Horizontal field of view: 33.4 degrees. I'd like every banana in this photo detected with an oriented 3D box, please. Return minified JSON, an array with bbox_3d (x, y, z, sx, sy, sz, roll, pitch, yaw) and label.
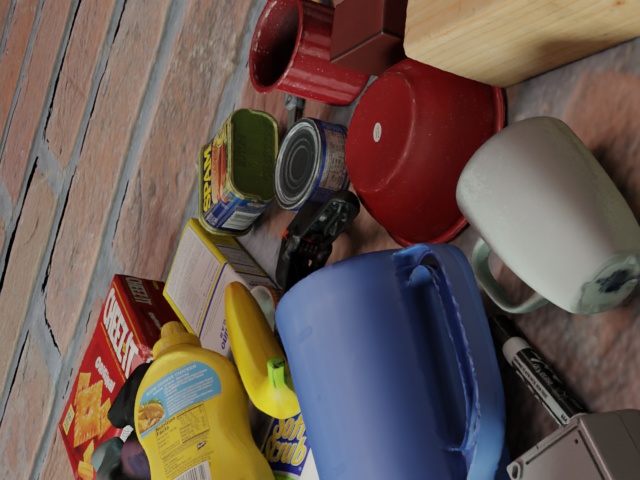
[{"bbox_3d":[-0.042,0.089,0.817,0.198,0.037,0.069,-138,45,-69],"label":"banana"}]

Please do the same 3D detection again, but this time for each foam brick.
[{"bbox_3d":[0.051,-0.171,0.858,0.078,0.052,0.051,-17,65,56],"label":"foam brick"}]

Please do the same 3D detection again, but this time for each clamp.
[{"bbox_3d":[-0.006,0.001,0.864,0.120,0.039,0.171,-59,14,12],"label":"clamp"}]

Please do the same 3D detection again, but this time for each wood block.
[{"bbox_3d":[0.148,-0.170,0.650,0.206,0.090,0.091,-14,67,58],"label":"wood block"}]

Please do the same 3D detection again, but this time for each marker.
[{"bbox_3d":[0.134,0.084,0.655,0.020,0.020,0.121,-65,32,22],"label":"marker"}]

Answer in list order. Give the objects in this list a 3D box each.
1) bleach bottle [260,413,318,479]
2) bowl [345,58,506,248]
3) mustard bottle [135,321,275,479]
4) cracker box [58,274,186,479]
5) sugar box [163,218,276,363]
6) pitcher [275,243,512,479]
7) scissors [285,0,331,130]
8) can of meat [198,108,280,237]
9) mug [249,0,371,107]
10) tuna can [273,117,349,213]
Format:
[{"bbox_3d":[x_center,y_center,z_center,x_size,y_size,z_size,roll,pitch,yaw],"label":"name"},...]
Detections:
[{"bbox_3d":[-0.002,0.144,0.831,0.103,0.068,0.251,19,94,60],"label":"bleach bottle"},{"bbox_3d":[0.066,-0.074,0.796,0.162,0.055,0.162,-31,53,53],"label":"bowl"},{"bbox_3d":[-0.099,0.144,0.843,0.096,0.058,0.192,-32,51,15],"label":"mustard bottle"},{"bbox_3d":[-0.218,0.170,1.190,0.164,0.072,0.214,50,122,54],"label":"cracker box"},{"bbox_3d":[-0.097,0.055,1.046,0.176,0.048,0.093,43,117,53],"label":"sugar box"},{"bbox_3d":[0.061,0.130,0.656,0.145,0.149,0.243,-22,58,12],"label":"pitcher"},{"bbox_3d":[-0.015,-0.148,1.003,0.096,0.016,0.202,-39,48,50],"label":"scissors"},{"bbox_3d":[-0.077,-0.066,1.031,0.084,0.057,0.102,138,135,-56],"label":"can of meat"},{"bbox_3d":[-0.009,-0.169,0.932,0.093,0.081,0.117,-65,32,23],"label":"mug"},{"bbox_3d":[-0.007,-0.064,0.941,0.086,0.033,0.086,-29,55,54],"label":"tuna can"}]
